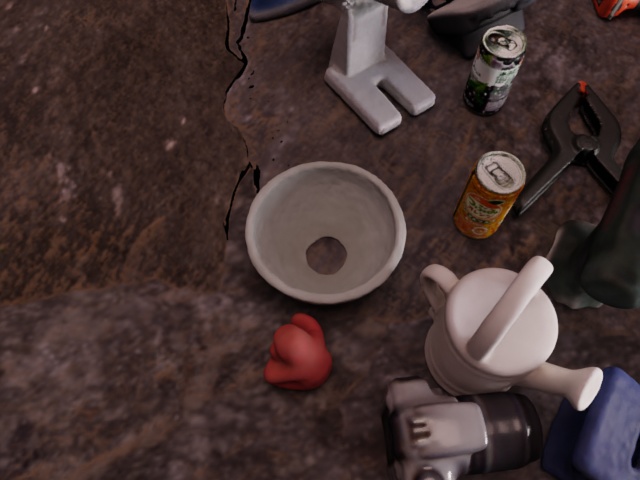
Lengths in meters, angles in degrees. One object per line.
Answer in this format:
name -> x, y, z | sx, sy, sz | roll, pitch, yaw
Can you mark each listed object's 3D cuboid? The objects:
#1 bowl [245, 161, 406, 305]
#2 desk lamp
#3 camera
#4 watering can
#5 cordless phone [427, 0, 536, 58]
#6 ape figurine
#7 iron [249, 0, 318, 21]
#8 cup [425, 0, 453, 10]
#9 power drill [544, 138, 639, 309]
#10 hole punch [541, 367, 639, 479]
bowl -> 0.006, 0.002, 0.619 | 0.167, 0.075, 0.167 | 0, 63, 0
desk lamp -> 0.058, -0.274, 0.680 | 0.118, 0.213, 0.203 | -33, 68, -16
camera -> 0.130, 0.191, 0.512 | 0.137, 0.101, 0.143 | -6, 64, -3
watering can -> 0.166, 0.080, 0.515 | 0.172, 0.194, 0.101 | 20, 65, 9
cordless phone -> 0.223, -0.343, 0.732 | 0.148, 0.185, 0.094 | -33, 68, -16
ape figurine -> -0.024, 0.107, 0.556 | 0.078, 0.092, 0.076 | -39, 70, -18
iron -> -0.013, -0.429, 0.797 | 0.118, 0.141, 0.259 | 36, 69, 16
cup -> 0.161, -0.361, 0.791 | 0.118, 0.095, 0.091 | -40, 70, -18
power drill -> 0.298, -0.023, 0.560 | 0.075, 0.208, 0.230 | 26, 66, 12
hole punch -> 0.275, 0.183, 0.522 | 0.101, 0.091, 0.109 | 27, 66, 13
